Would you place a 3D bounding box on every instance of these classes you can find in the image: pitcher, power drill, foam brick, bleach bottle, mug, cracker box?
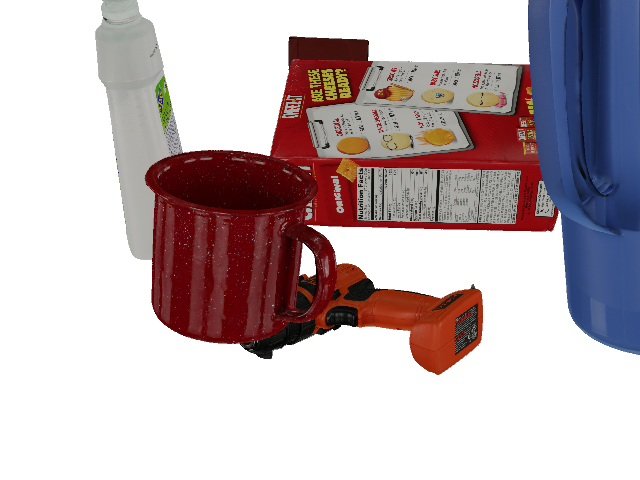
[{"bbox_3d":[0.176,-0.062,0.557,0.149,0.243,0.145,-5,22,4],"label":"pitcher"},{"bbox_3d":[0.040,0.072,0.980,0.188,0.057,0.184,10,22,32],"label":"power drill"},{"bbox_3d":[0.008,-0.187,1.120,0.078,0.051,0.053,1,11,-10],"label":"foam brick"},{"bbox_3d":[-0.160,-0.108,0.966,0.068,0.251,0.102,-6,36,-1],"label":"bleach bottle"},{"bbox_3d":[-0.041,0.007,0.582,0.117,0.081,0.093,20,27,28],"label":"mug"},{"bbox_3d":[0.076,-0.077,0.845,0.214,0.072,0.164,1,35,5],"label":"cracker box"}]

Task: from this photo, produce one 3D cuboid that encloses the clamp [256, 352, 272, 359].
[{"bbox_3d":[-0.092,0.065,1.203,0.210,0.036,0.164,16,29,23],"label":"clamp"}]
